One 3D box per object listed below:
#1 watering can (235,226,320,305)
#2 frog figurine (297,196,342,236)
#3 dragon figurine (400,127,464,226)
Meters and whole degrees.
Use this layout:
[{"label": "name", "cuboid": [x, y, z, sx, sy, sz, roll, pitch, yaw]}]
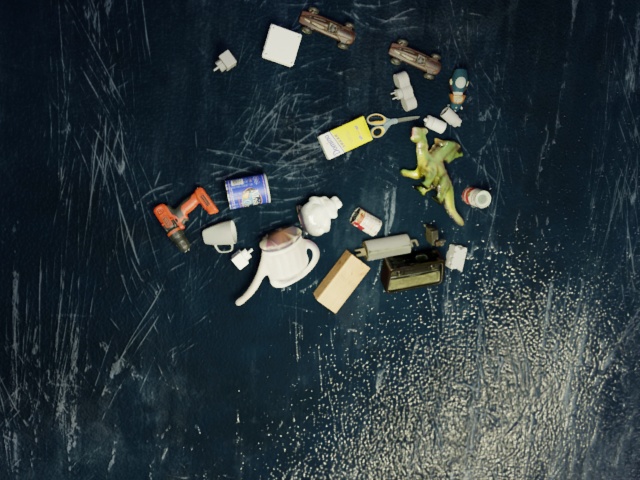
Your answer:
[{"label": "watering can", "cuboid": [-0.156, 0.083, 1.796, 0.350, 0.105, 0.219, -27, 125, -21]}, {"label": "frog figurine", "cuboid": [0.006, -0.092, 1.821, 0.159, 0.122, 0.138, -20, 83, 4]}, {"label": "dragon figurine", "cuboid": [0.453, -0.260, 1.901, 0.406, 0.123, 0.244, 39, 81, -23]}]
